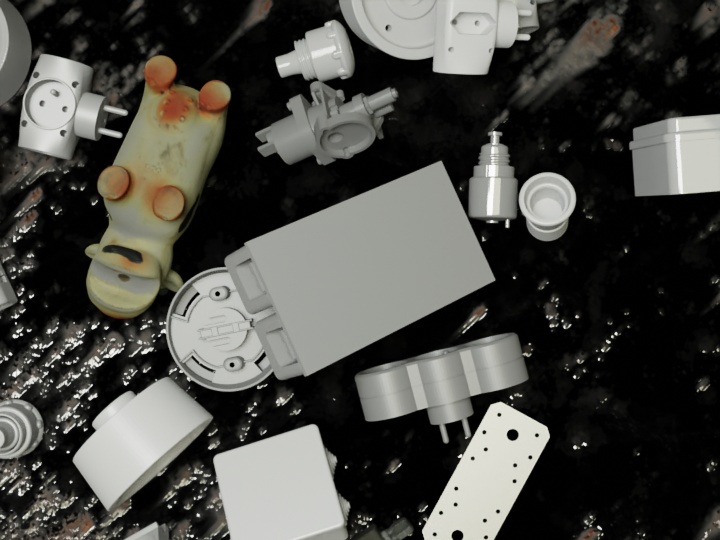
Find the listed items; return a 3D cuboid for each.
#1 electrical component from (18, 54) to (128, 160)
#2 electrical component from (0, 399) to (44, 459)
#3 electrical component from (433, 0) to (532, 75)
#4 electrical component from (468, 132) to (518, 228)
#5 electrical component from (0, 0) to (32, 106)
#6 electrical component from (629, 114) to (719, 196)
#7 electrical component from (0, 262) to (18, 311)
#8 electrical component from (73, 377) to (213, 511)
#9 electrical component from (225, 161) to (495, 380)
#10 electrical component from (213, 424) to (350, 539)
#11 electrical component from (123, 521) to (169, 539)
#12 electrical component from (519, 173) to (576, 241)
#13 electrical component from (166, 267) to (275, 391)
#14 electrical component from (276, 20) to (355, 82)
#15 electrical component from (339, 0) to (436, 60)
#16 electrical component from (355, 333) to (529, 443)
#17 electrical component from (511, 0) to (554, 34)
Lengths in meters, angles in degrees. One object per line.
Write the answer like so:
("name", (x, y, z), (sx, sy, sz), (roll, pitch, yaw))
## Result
("electrical component", (-0.230, -0.128, 0.877), (0.079, 0.044, 0.077), (14, 90, -2))
("electrical component", (-0.286, 0.131, 0.868), (0.048, 0.062, 0.048), (0, 91, -1))
("electrical component", (0.098, -0.193, 0.841), (0.079, 0.043, 0.077), (-2, 104, -16))
("electrical component", (0.110, -0.074, 0.887), (0.040, 0.040, 0.078), (2, 90, -1))
("electrical component", (-0.327, -0.183, 0.866), (0.108, 0.060, 0.108), (0, 90, -1))
("electrical component", (0.266, -0.090, 0.854), (0.078, 0.113, 0.057), (-5, 93, -1))
("electrical component", (-0.337, 0.019, 0.870), (0.095, 0.054, 0.059), (-25, 91, -1))
("electrical component", (-0.177, 0.131, 0.851), (0.108, 0.108, 0.060), (-43, 85, -1))
("electrical component", (0.000, 0.000, 0.841), (0.186, 0.060, 0.105), (-25, 91, -30))
("electrical component", (-0.062, 0.183, 0.864), (0.100, 0.048, 0.099), (-17, 60, -2))
("electrical component", (-0.201, 0.267, 0.869), (0.121, 0.078, 0.063), (-29, 113, -1))
("electrical component", (0.152, -0.048, 0.875), (0.044, 0.065, 0.044), (-2, 75, 9))
("electrical component", (-0.106, 0.047, 0.870), (0.099, 0.064, 0.099), (0, 90, -2))
("electrical component", (-0.037, -0.174, 0.882), (0.062, 0.048, 0.048), (-15, 91, 6))
("electrical component", (0.034, -0.226, 0.869), (0.108, 0.060, 0.108), (-5, 105, -18))
("electrical component", (0.071, 0.104, 0.880), (0.138, 0.052, 0.073), (-15, 91, -1))
("electrical component", (0.136, -0.235, 0.884), (0.079, 0.043, 0.077), (-12, 91, 0))
